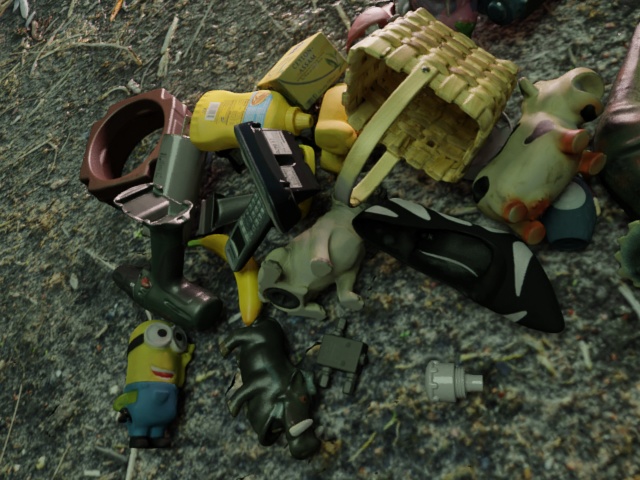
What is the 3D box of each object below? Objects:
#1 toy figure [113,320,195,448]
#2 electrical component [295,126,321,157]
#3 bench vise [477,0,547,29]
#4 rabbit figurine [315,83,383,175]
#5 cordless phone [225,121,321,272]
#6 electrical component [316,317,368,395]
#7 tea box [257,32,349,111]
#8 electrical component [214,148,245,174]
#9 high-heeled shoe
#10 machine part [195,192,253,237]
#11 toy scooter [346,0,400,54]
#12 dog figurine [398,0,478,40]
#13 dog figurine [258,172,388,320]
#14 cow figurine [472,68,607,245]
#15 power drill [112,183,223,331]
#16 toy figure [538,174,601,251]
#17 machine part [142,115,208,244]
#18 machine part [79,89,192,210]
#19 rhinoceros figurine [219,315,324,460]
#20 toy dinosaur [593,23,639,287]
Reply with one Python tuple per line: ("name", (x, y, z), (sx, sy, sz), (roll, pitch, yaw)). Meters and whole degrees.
("toy figure", (-0.240, 0.200, 0.760), (0.089, 0.082, 0.180), (-10, 64, 20))
("electrical component", (-0.043, -0.146, 0.846), (0.102, 0.078, 0.045), (-18, 82, 25))
("bench vise", (0.284, -0.417, 0.785), (0.223, 0.128, 0.241), (-48, 60, -2))
("rabbit figurine", (0.091, -0.165, 0.776), (0.173, 0.121, 0.162), (9, 60, 16))
("cordless phone", (-0.094, -0.053, 0.737), (0.184, 0.088, 0.147), (-50, 55, 39))
("electrical component", (0.030, 0.146, 0.684), (0.063, 0.021, 0.094), (6, 67, 29))
("tea box", (-0.032, -0.258, 0.846), (0.098, 0.068, 0.170), (-49, 20, -4))
("electrical component", (-0.117, -0.173, 0.891), (0.119, 0.074, 0.048), (-40, 56, 8))
("high-heeled shoe", (0.147, 0.025, 0.611), (0.249, 0.145, 0.086), (49, 133, 49))
("machine part", (-0.140, -0.048, 0.861), (0.139, 0.039, 0.084), (-10, 56, 24))
("toy scooter", (0.121, -0.361, 0.866), (0.184, 0.075, 0.135), (-21, 58, 13))
("dog figurine", (0.171, -0.294, 0.721), (0.108, 0.191, 0.219), (-13, 75, 2))
("dog figurine", (0.002, 0.000, 0.742), (0.172, 0.121, 0.190), (-6, 45, 28))
("cow figurine", (0.248, -0.106, 0.609), (0.195, 0.085, 0.127), (-54, 37, 7))
("power drill", (-0.245, 0.026, 0.790), (0.232, 0.207, 0.086), (25, 34, 29))
("toy figure", (0.294, -0.063, 0.637), (0.064, 0.057, 0.154), (10, 65, -2))
("machine part", (-0.235, -0.082, 0.874), (0.079, 0.079, 0.243), (12, 90, 31))
("machine part", (-0.329, -0.164, 0.989), (0.202, 0.087, 0.201), (-10, 62, 21))
("rhinoceros figurine", (-0.058, 0.187, 0.683), (0.112, 0.073, 0.190), (-26, 54, 0))
("toy dinosaur", (0.373, -0.086, 0.577), (0.192, 0.131, 0.405), (-23, 51, 15))
